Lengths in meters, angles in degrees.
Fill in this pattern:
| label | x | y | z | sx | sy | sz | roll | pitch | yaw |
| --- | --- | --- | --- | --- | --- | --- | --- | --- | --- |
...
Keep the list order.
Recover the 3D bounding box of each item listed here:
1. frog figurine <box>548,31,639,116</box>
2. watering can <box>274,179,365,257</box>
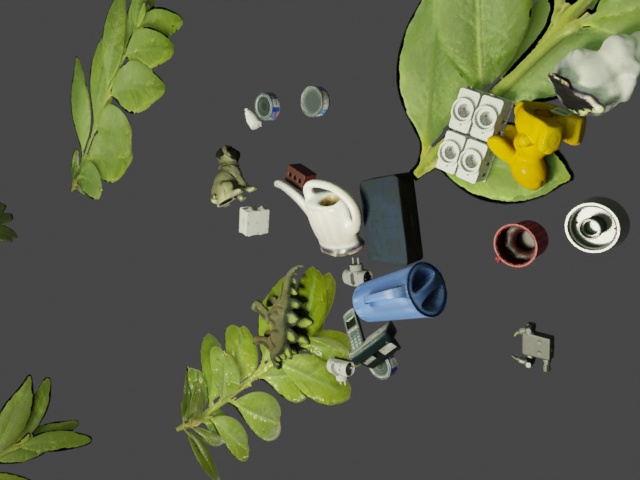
| label | x | y | z | sx | sy | sz | roll | pitch | yaw |
| --- | --- | --- | --- | --- | --- | --- | --- | --- | --- |
| frog figurine | 0.513 | -0.309 | 0.935 | 0.159 | 0.121 | 0.140 | -45 | 54 | 2 |
| watering can | 0.004 | -0.073 | 1.441 | 0.349 | 0.105 | 0.220 | 16 | 132 | 51 |
